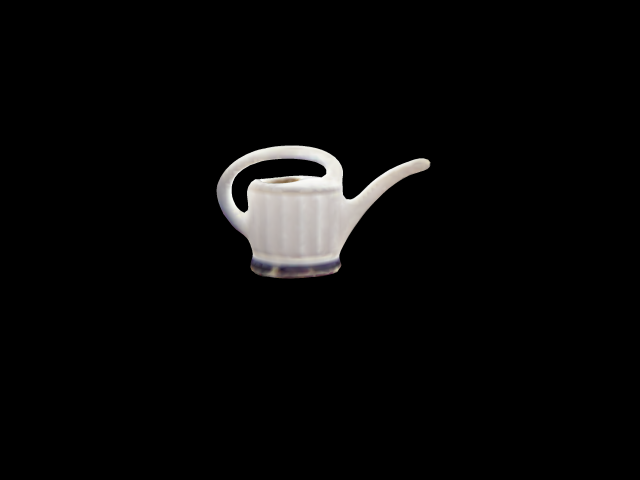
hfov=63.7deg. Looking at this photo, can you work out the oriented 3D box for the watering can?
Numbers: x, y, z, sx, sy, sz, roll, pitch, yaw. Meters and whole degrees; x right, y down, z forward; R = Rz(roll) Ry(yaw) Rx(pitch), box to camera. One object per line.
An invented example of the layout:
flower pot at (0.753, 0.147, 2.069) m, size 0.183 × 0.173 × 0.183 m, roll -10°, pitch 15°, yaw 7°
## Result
watering can at (0.003, -0.043, 0.850) m, size 0.347 × 0.221 × 0.105 m, roll 1°, pitch 16°, yaw 4°
